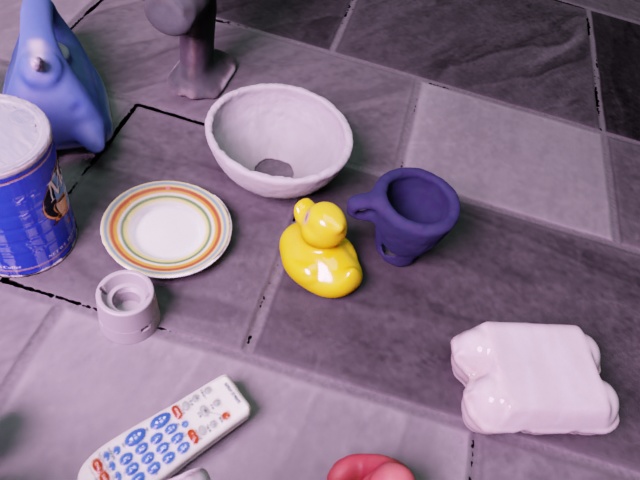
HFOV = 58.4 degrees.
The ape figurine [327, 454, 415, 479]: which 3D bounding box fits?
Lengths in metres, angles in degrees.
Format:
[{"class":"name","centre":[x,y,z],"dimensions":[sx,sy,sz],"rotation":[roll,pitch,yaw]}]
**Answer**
[{"class":"ape figurine","centre":[0.046,0.195,0.439],"dimensions":[0.076,0.092,0.077],"rotation":[-13,56,-21]}]

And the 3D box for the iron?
[{"class":"iron","centre":[-0.312,-0.213,0.652],"dimensions":[0.119,0.141,0.258],"rotation":[-10,55,-19]}]

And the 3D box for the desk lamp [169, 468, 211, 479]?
[{"class":"desk lamp","centre":[-0.065,0.225,0.313],"dimensions":[0.118,0.213,0.203],"rotation":[-18,58,-24]}]

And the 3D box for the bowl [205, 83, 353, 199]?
[{"class":"bowl","centre":[-0.049,-0.103,0.666],"dimensions":[0.167,0.075,0.167],"rotation":[6,51,-7]}]

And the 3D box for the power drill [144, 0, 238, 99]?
[{"class":"power drill","centre":[-0.143,-0.293,0.709],"dimensions":[0.075,0.208,0.230],"rotation":[17,51,2]}]

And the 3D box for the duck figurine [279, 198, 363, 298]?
[{"class":"duck figurine","centre":[0.005,0.002,0.587],"dimensions":[0.078,0.086,0.104],"rotation":[-28,63,-29]}]

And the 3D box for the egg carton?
[{"class":"egg carton","centre":[0.199,0.131,0.538],"dimensions":[0.150,0.069,0.107],"rotation":[3,52,-10]}]

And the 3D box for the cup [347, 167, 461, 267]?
[{"class":"cup","centre":[0.080,-0.015,0.612],"dimensions":[0.118,0.095,0.091],"rotation":[-1,53,-13]}]
